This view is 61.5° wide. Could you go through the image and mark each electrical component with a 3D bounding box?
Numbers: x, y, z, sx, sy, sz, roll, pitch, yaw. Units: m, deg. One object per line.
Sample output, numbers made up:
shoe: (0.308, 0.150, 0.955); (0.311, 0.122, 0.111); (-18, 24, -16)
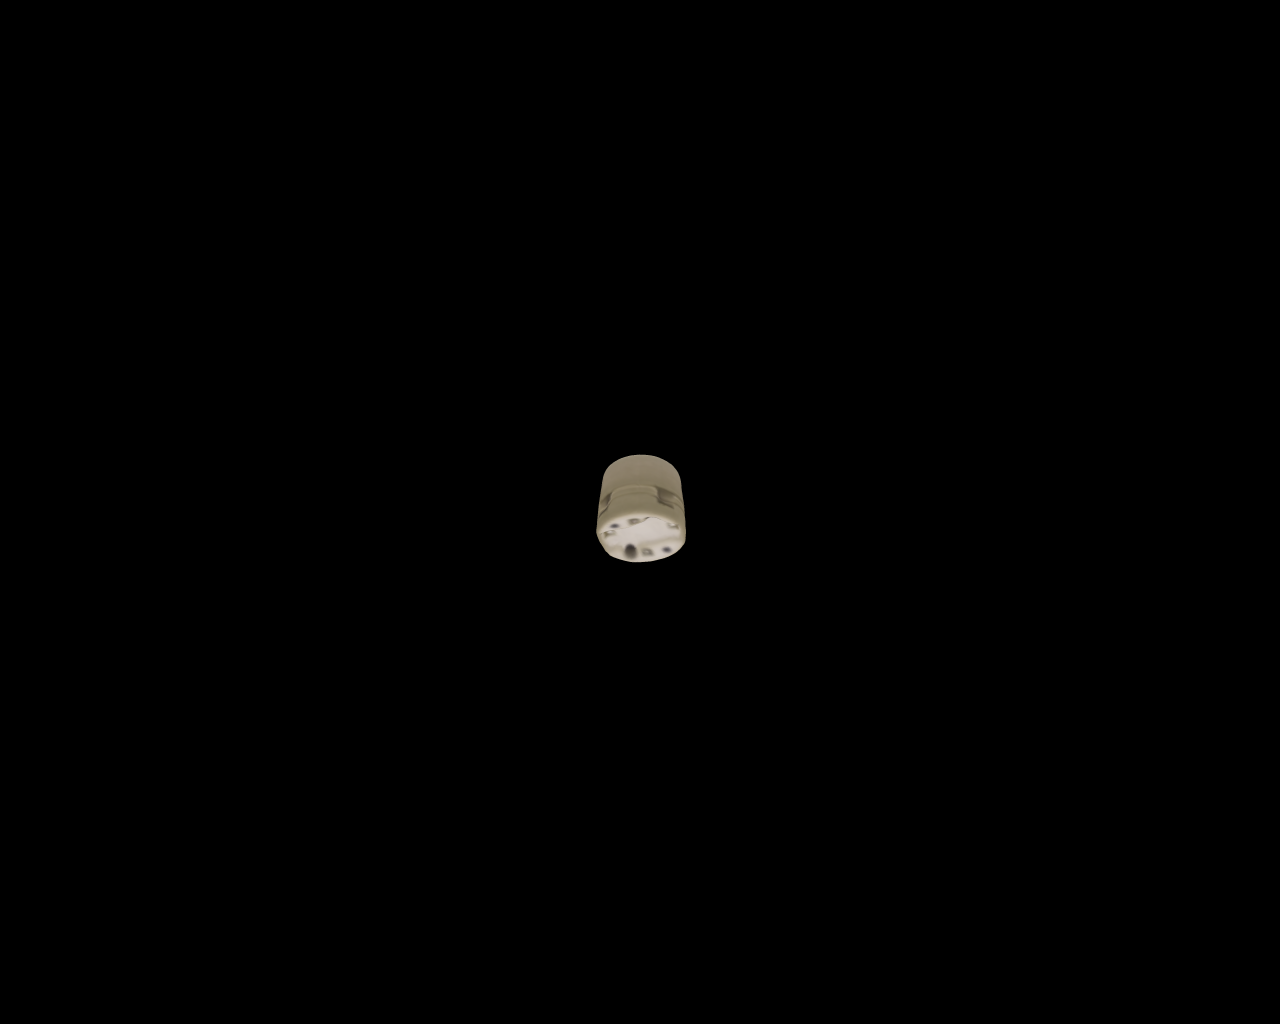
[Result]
electrical component: (0.001, -0.003, 0.650); (0.055, 0.047, 0.055); (0, -37, 0)
